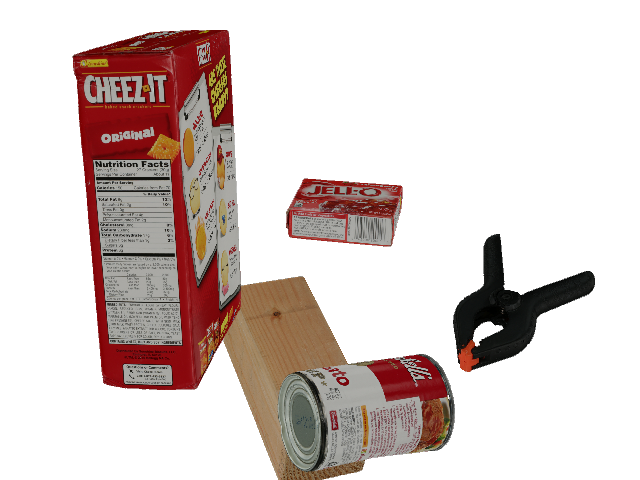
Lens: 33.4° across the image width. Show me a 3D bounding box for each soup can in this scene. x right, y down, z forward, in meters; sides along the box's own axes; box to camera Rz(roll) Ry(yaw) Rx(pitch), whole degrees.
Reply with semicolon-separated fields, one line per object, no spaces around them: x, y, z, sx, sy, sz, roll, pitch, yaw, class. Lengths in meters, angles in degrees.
0.030;0.117;0.724;0.102;0.068;0.069;-4;2;-27;soup can

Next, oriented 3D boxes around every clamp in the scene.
0.178;0.059;1.060;0.120;0.039;0.171;28;51;37;clamp

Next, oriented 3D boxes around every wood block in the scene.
-0.028;0.142;1.112;0.090;0.090;0.206;-8;42;-19;wood block

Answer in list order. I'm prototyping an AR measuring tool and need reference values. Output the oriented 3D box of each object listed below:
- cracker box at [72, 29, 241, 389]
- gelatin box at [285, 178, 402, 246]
-0.104;-0.028;0.721;0.072;0.214;0.164;0;15;7;cracker box
0.021;-0.025;0.898;0.089;0.030;0.073;5;24;9;gelatin box
